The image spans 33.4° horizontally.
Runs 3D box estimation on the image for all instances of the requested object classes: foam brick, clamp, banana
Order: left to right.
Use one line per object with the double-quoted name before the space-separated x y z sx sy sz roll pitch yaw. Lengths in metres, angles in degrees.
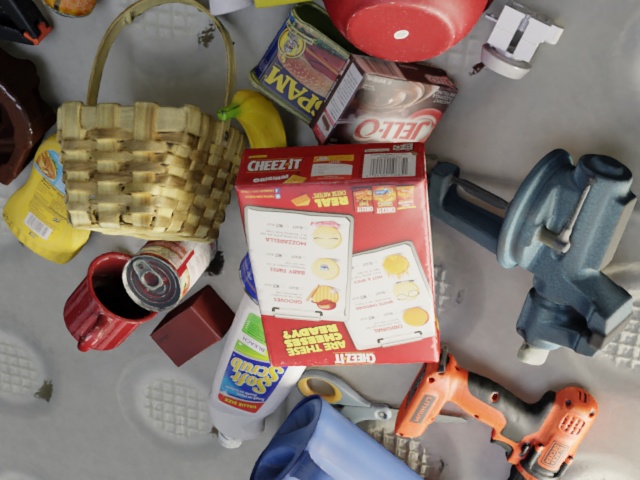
"clamp" -0.367 -0.273 1.082 0.210 0.036 0.165 30 143 -1
"foam brick" -0.144 0.098 1.215 0.078 0.051 0.053 -33 102 32
"banana" -0.061 -0.088 1.060 0.037 0.069 0.198 35 159 30

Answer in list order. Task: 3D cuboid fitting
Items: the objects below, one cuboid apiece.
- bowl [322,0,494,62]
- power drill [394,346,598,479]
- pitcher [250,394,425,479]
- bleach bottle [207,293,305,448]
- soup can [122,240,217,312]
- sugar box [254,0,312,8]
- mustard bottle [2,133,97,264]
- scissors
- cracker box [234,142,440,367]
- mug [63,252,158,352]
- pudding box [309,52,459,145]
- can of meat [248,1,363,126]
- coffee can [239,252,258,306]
"bowl" 0.070 -0.199 0.911 0.162 0.055 0.162 6 159 2
"power drill" 0.179 0.207 1.147 0.187 0.057 0.185 22 119 -1
"pitcher" 0.052 0.293 1.189 0.242 0.149 0.145 36 129 -12
"bleach bottle" -0.065 0.149 1.209 0.102 0.068 0.251 26 126 7
"soup can" -0.159 0.022 1.147 0.068 0.102 0.068 9 121 15
"sugar box" 0.019 -0.266 0.952 0.176 0.048 0.093 -3 117 23
"mustard bottle" -0.271 -0.065 1.166 0.096 0.058 0.192 40 124 0
"scissors" 0.058 0.180 1.205 0.202 0.016 0.096 -11 118 26
"cracker box" 0.022 0.016 0.976 0.164 0.072 0.214 -2 128 9
"mug" -0.242 0.081 1.207 0.093 0.117 0.082 34 130 -15
"pudding box" 0.059 -0.122 0.986 0.113 0.039 0.090 6 132 -33
"can of meat" -0.003 -0.164 1.012 0.102 0.057 0.084 36 122 -2
"coffee can" -0.007 0.001 1.078 0.103 0.102 0.140 34 124 0
